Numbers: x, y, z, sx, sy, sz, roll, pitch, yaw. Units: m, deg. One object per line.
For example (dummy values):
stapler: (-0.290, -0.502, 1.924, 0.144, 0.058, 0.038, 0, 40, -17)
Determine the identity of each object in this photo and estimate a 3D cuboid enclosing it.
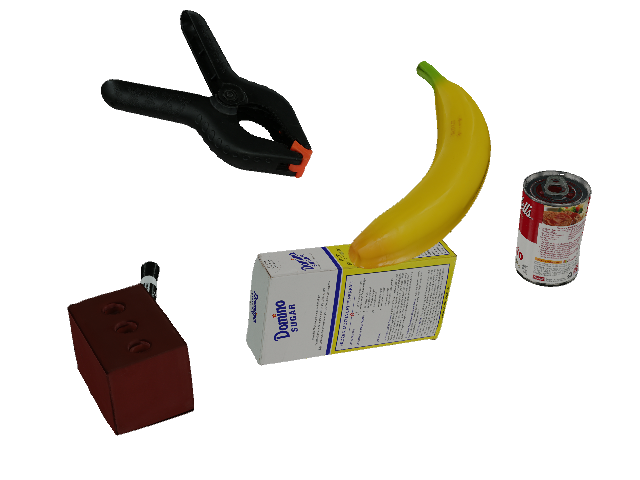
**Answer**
marker: (-0.169, 0.059, 1.039, 0.020, 0.020, 0.121, 0, 33, -5)
soup can: (0.239, -0.012, 1.102, 0.068, 0.102, 0.068, -1, 34, 0)
foam brick: (-0.119, 0.073, 0.666, 0.052, 0.051, 0.078, -17, 36, -25)
clamp: (-0.077, -0.117, 0.866, 0.171, 0.120, 0.039, 30, -28, -2)
sugar box: (0.026, 0.050, 0.931, 0.176, 0.093, 0.048, -4, 31, -21)
banana: (0.076, -0.044, 0.718, 0.069, 0.197, 0.037, 15, -42, 8)
